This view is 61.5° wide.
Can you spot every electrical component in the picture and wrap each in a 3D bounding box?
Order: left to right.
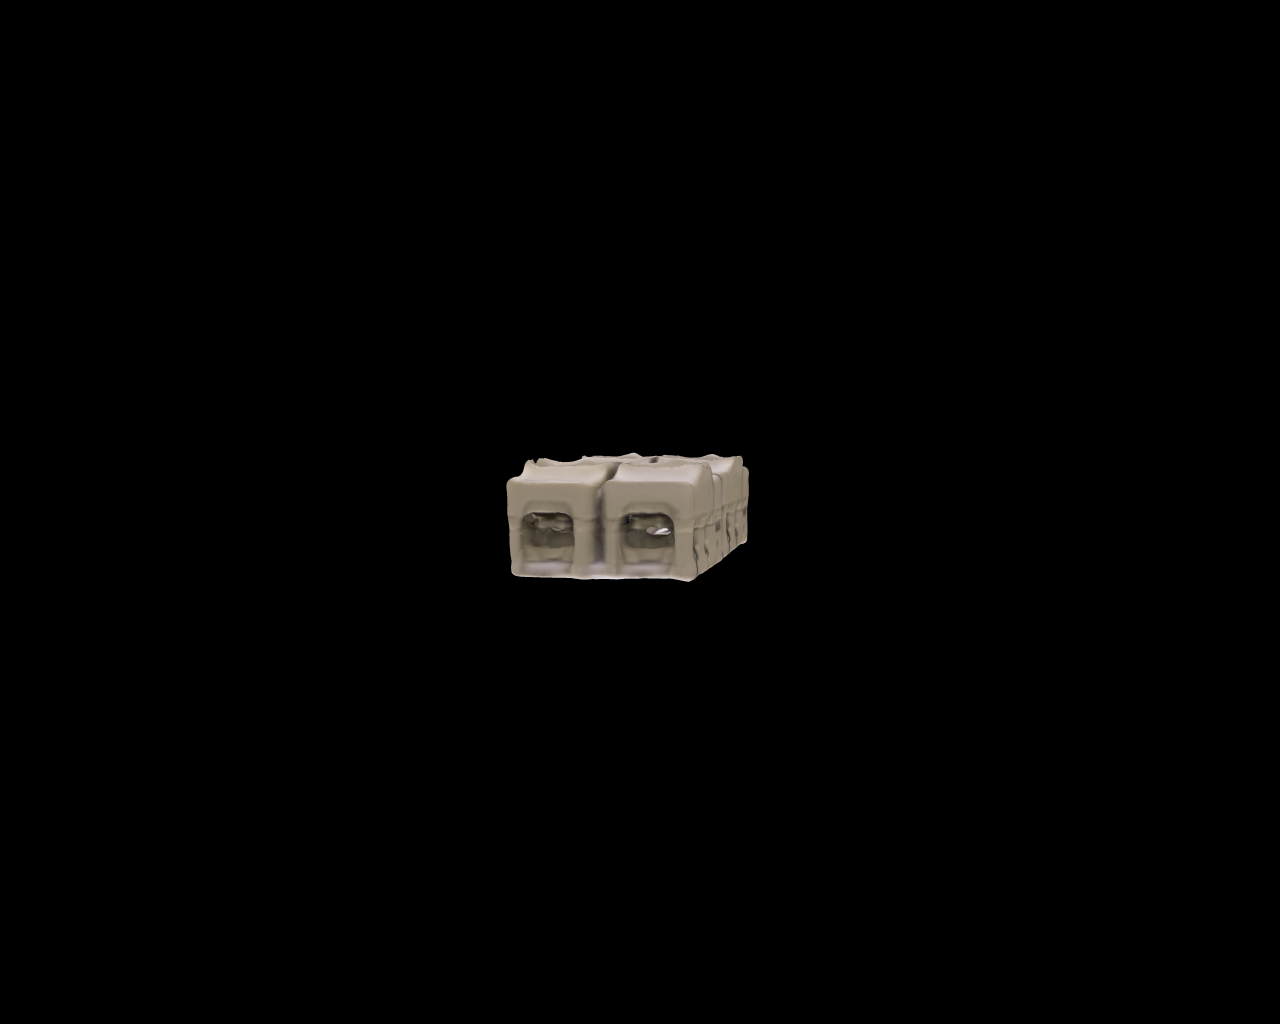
[{"bbox_3d":[0.001,-0.003,0.650,0.105,0.060,0.186,1,5,15],"label":"electrical component"}]
